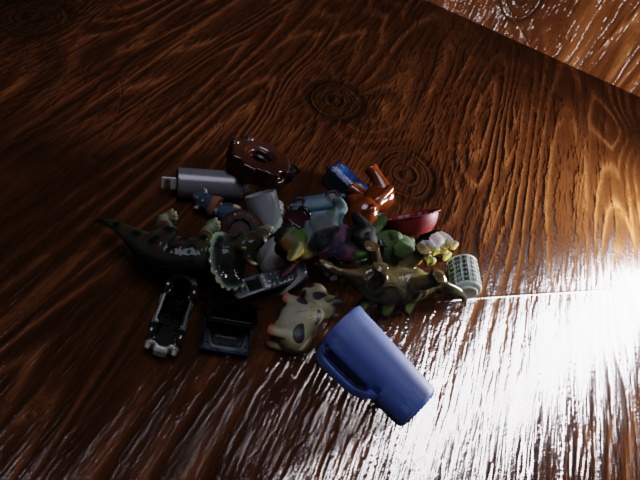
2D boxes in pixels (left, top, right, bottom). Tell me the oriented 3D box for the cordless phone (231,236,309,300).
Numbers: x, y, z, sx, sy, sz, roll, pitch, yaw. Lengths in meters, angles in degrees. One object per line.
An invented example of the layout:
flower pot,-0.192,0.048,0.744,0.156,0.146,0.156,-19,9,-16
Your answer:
cordless phone,-0.133,0.071,1.246,0.184,0.088,0.147,-15,56,-26

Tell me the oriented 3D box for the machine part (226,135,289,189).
machine part,-0.163,-0.205,1.412,0.179,0.056,0.179,20,34,-14

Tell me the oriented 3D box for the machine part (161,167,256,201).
machine part,-0.284,-0.144,1.385,0.243,0.079,0.079,2,49,-18

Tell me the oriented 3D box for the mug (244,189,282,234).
mug,-0.147,-0.066,1.358,0.081,0.110,0.107,-26,105,-46

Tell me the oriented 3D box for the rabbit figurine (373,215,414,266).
rabbit figurine,0.151,0.003,1.386,0.170,0.121,0.159,20,39,-5

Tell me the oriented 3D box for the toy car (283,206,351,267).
toy car,-0.003,-0.004,1.319,0.202,0.053,0.089,34,48,3

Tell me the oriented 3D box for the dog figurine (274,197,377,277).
dog figurine,0.004,0.017,1.208,0.191,0.108,0.219,42,55,8

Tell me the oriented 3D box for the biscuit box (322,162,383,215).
biscuit box,0.096,-0.135,1.532,0.059,0.062,0.203,-28,64,-38

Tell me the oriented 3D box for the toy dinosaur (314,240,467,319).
toy dinosaur,0.195,0.101,1.255,0.471,0.198,0.105,11,50,-23

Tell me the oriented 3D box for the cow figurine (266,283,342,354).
cow figurine,-0.031,0.169,1.192,0.127,0.085,0.195,21,43,6

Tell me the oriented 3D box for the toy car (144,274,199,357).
toy car,-0.307,0.154,1.120,0.073,0.056,0.202,19,46,-13

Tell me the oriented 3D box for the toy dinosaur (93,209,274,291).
toy dinosaur,-0.306,0.020,1.158,0.405,0.131,0.192,3,19,-5

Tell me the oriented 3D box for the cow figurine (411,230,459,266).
cow figurine,0.287,0.017,1.461,0.167,0.068,0.098,-13,49,-34

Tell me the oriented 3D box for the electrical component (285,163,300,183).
electrical component,-0.105,-0.199,1.526,0.119,0.047,0.075,-22,61,-33

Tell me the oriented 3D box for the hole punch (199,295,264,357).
hole punch,-0.193,0.180,1.131,0.142,0.092,0.116,9,19,-10

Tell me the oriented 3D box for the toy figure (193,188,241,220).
toy figure,-0.248,-0.071,1.345,0.154,0.057,0.064,32,66,5

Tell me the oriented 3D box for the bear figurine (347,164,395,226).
bear figurine,0.110,-0.100,1.372,0.132,0.120,0.196,49,36,8

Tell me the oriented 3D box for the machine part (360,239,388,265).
machine part,0.121,0.061,1.317,0.084,0.138,0.039,18,17,-1

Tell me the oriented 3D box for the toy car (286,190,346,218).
toy car,-0.003,-0.063,1.404,0.162,0.109,0.103,-10,71,-18
